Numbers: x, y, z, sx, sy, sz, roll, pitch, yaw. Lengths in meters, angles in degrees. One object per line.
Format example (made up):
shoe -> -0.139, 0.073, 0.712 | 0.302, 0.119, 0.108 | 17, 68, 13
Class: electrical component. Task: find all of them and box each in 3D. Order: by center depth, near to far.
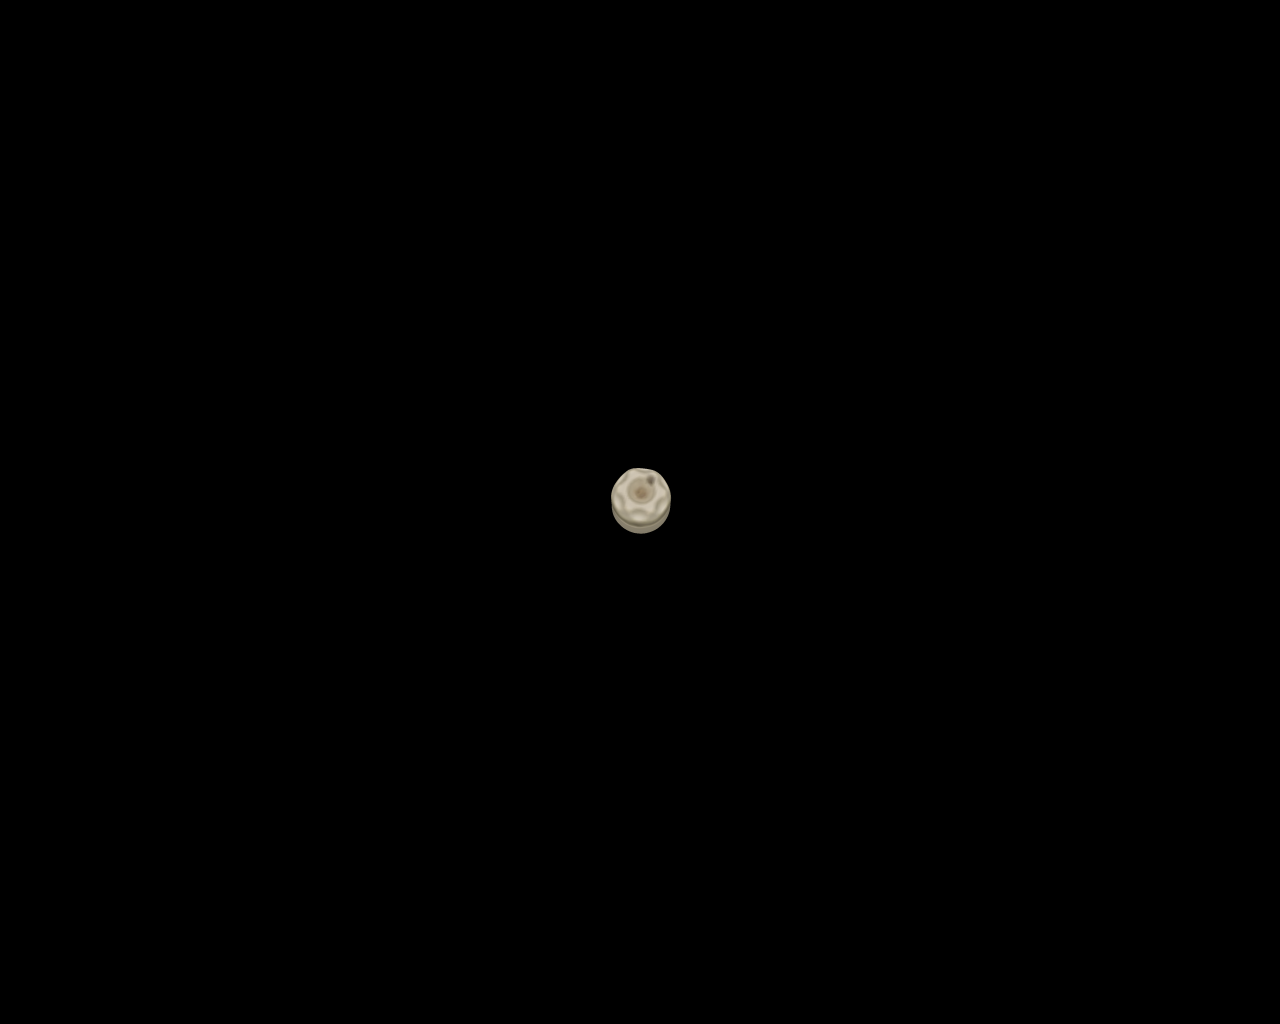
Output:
electrical component -> 0.001, -0.003, 0.650 | 0.035, 0.035, 0.061 | 0, -19, 0
